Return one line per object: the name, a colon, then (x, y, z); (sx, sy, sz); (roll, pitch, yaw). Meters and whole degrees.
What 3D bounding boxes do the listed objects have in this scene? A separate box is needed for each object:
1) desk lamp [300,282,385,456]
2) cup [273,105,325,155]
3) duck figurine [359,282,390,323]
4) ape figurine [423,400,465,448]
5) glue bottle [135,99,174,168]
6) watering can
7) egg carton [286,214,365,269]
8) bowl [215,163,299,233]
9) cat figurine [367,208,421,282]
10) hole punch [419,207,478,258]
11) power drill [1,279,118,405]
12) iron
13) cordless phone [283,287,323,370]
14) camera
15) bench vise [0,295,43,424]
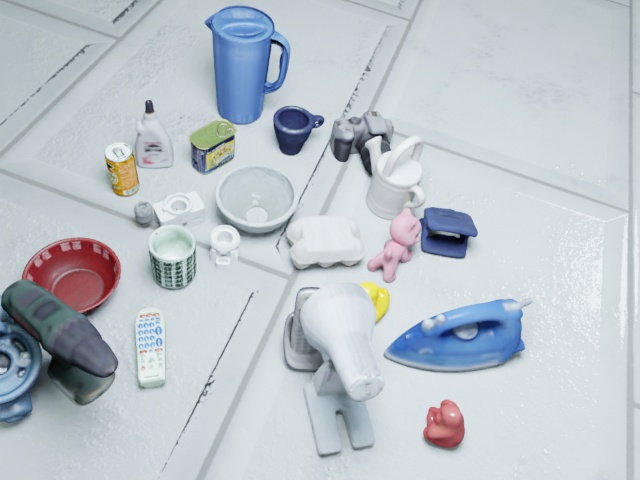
desk lamp: (0.040, 0.200, 0.900); (0.118, 0.213, 0.203); (-7, 55, -14)
cup: (-0.050, -0.241, 1.288); (0.118, 0.095, 0.091); (-11, 56, -17)
duck figurine: (0.086, 0.108, 1.057); (0.105, 0.086, 0.077); (-20, 59, -23)
ape figurine: (0.207, 0.296, 0.935); (0.078, 0.092, 0.076); (-26, 62, -25)
glue bottle: (-0.343, -0.217, 1.170); (0.078, 0.173, 0.037); (-6, 55, -14)
watering can: (0.156, -0.143, 1.188); (0.172, 0.194, 0.101); (30, 55, 13)
egg carton: (0.010, 0.004, 1.132); (0.150, 0.069, 0.107); (-4, 55, -13)
bowl: (-0.128, -0.072, 1.161); (0.167, 0.075, 0.167); (5, 53, -6)
cat figurine: (0.155, 0.002, 1.129); (0.067, 0.118, 0.128); (31, 55, 14)
hole punch: (0.263, -0.030, 1.188); (0.108, 0.091, 0.101); (9, 53, -3)
power drill: (-0.374, 0.163, 0.859); (0.229, 0.208, 0.076); (34, 56, 15)
iron: (0.248, 0.156, 1.015); (0.259, 0.141, 0.118); (-7, 55, -15)
cordless phone: (0.015, 0.141, 0.958); (0.148, 0.185, 0.094); (-2, 54, -11)
camera: (0.107, -0.217, 1.293); (0.143, 0.101, 0.136); (-5, 55, -14)
bench vise: (-0.497, 0.147, 0.843); (0.122, 0.220, 0.207); (-32, 65, -28)
